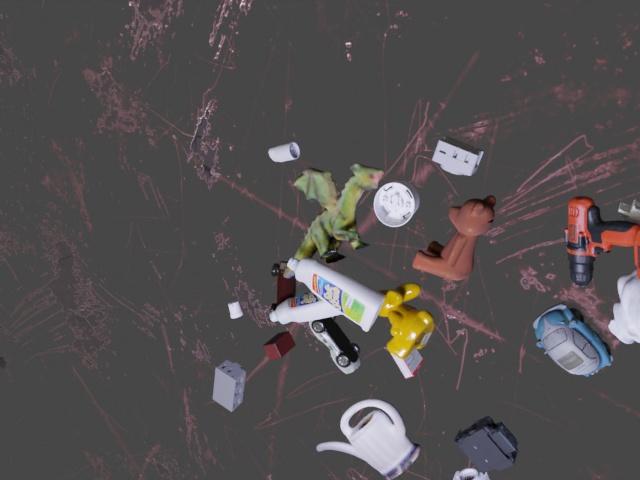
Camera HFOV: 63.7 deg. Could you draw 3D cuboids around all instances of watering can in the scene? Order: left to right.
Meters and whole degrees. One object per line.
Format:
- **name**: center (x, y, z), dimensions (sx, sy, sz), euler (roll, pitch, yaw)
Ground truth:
- **watering can**: center (0.141, 0.585, 1.473), dimensions (0.226, 0.105, 0.341), euler (44, 126, 10)

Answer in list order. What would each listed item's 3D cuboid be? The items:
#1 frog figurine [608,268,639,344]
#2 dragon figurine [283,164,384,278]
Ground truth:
- **frog figurine**: center (0.605, 0.129, 0.975), dimensions (0.156, 0.122, 0.140), euler (-43, 50, 47)
- **dragon figurine**: center (0.004, -0.067, 1.326), dimensions (0.405, 0.122, 0.245), euler (-26, 76, 36)
